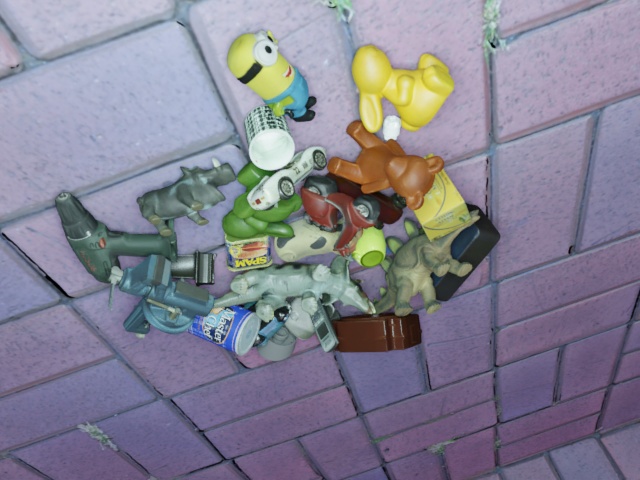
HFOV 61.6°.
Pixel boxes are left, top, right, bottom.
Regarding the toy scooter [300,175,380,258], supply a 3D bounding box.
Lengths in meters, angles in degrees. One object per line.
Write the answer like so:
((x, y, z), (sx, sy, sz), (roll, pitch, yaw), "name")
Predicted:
((0.030, -0.043, 1.063), (0.075, 0.184, 0.135), (-21, 130, -49), "toy scooter")

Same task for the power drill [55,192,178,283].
((-0.388, -0.008, 1.060), (0.207, 0.086, 0.231), (-9, 137, -15), "power drill")

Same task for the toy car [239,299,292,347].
((-0.137, 0.191, 1.333), (0.161, 0.109, 0.103), (-40, 160, 5), "toy car")

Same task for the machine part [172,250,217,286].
((-0.298, 0.062, 1.169), (0.139, 0.084, 0.039), (4, 176, -8), "machine part")

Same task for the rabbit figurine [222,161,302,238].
((-0.126, -0.062, 1.092), (0.159, 0.121, 0.170), (13, 146, -36), "rabbit figurine")

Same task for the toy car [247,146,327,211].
((-0.056, -0.118, 0.998), (0.073, 0.202, 0.056), (-23, 107, 45), "toy car")

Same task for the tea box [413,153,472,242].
((0.232, -0.090, 1.115), (0.098, 0.170, 0.068), (-29, 136, 9), "tea box")

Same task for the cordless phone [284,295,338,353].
((-0.015, 0.215, 1.325), (0.088, 0.184, 0.146), (19, 125, -37), "cordless phone")

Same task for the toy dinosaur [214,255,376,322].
((-0.077, 0.104, 1.236), (0.405, 0.192, 0.131), (-1, 95, 7), "toy dinosaur")

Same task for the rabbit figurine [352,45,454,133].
((0.129, -0.277, 0.962), (0.173, 0.122, 0.162), (24, 133, -18), "rabbit figurine")

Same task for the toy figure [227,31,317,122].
((-0.079, -0.267, 0.906), (0.089, 0.082, 0.180), (-34, 136, 12), "toy figure")

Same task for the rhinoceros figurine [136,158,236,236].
((-0.246, -0.084, 1.011), (0.190, 0.112, 0.073), (-24, 152, -2), "rhinoceros figurine")

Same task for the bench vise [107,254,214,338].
((-0.350, 0.136, 1.113), (0.223, 0.129, 0.240), (14, 137, -37), "bench vise")

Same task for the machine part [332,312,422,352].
((0.147, 0.235, 1.386), (0.202, 0.087, 0.201), (-9, 173, 29), "machine part")

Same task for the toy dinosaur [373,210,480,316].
((0.211, 0.077, 1.250), (0.105, 0.199, 0.471), (12, 135, -26), "toy dinosaur")

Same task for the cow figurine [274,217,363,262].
((-0.002, -0.003, 1.155), (0.195, 0.127, 0.085), (-14, 139, -1), "cow figurine")

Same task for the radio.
((0.312, 0.026, 1.282), (0.073, 0.131, 0.229), (12, 128, -28), "radio")

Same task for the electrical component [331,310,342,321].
((0.025, 0.232, 1.452), (0.078, 0.045, 0.102), (-16, 136, -1), "electrical component")

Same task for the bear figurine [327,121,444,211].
((0.121, -0.135, 0.993), (0.132, 0.196, 0.120), (27, 95, -29), "bear figurine")

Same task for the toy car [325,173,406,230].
((0.092, -0.094, 1.145), (0.202, 0.053, 0.089), (27, 128, -23), "toy car")
